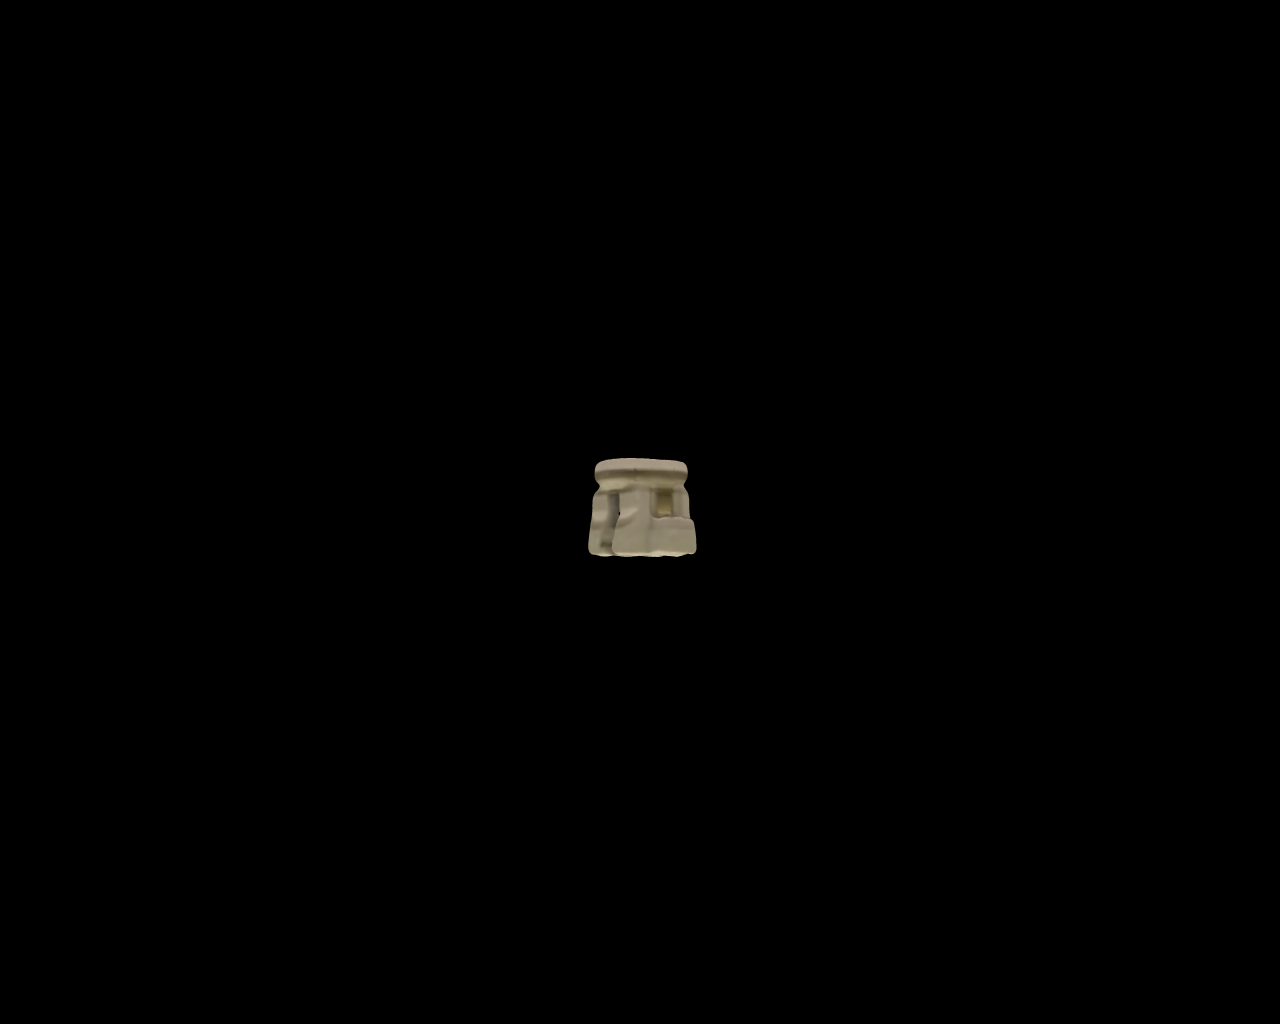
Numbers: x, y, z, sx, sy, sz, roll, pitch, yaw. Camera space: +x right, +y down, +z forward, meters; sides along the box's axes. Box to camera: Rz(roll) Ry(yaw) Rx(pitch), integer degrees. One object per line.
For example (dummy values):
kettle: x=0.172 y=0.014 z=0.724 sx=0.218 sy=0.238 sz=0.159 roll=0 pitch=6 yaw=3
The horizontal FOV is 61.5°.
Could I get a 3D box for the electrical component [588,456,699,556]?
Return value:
electrical component: x=0.001 y=-0.003 z=0.650 sx=0.058 sy=0.057 sz=0.078 roll=4 pitch=-6 yaw=-39
